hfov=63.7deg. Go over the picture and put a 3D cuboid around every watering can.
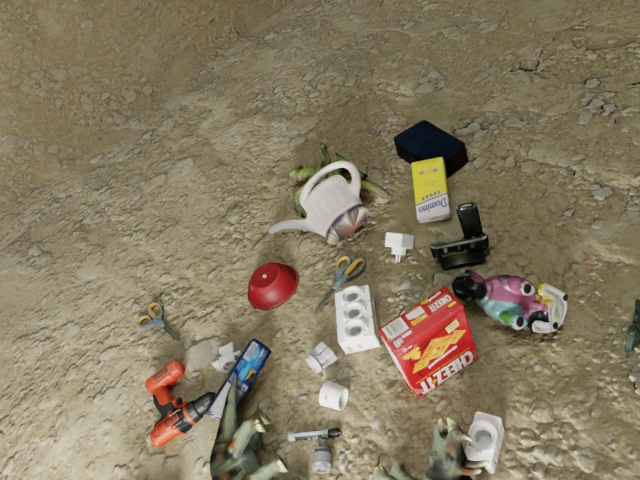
[{"bbox_3d":[0.005,-0.078,1.541,0.344,0.103,0.228,-45,59,16],"label":"watering can"}]

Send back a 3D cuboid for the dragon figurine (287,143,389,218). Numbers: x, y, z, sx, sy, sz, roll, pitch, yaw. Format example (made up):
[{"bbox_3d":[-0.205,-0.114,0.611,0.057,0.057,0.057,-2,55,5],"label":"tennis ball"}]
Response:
[{"bbox_3d":[0.022,-0.162,1.660,0.242,0.120,0.417,-48,45,3],"label":"dragon figurine"}]
